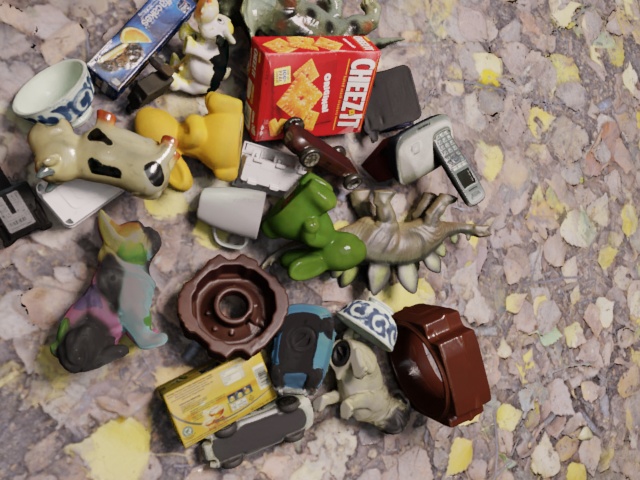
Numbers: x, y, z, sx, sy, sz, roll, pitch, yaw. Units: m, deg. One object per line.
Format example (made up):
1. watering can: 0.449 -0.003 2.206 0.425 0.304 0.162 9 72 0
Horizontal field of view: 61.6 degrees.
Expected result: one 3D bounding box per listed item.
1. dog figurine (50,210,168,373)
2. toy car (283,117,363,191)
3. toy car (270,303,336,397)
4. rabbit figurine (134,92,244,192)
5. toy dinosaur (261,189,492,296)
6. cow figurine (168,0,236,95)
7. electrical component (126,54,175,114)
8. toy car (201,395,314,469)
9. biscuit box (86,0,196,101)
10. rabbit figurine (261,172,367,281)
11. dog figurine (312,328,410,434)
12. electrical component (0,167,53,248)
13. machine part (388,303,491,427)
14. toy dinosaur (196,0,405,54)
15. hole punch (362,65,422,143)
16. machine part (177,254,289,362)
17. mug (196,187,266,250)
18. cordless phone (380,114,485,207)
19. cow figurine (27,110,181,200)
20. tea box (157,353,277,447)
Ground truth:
1. dog figurine: -0.322 0.068 0.808 0.191 0.108 0.219 -17 91 -21
2. toy car: 0.005 -0.145 0.945 0.053 0.089 0.202 -41 149 18
3. toy car: -0.025 0.198 0.932 0.109 0.102 0.161 -1 60 12
4. rabbit figurine: -0.215 -0.159 0.874 0.173 0.122 0.162 9 94 -10
5. toy dinosaur: 0.111 0.003 1.009 0.471 0.105 0.198 0 93 -14
6. cow figurine: -0.176 -0.302 0.855 0.098 0.167 0.068 11 54 -30
7. electrical component: -0.269 -0.247 0.845 0.078 0.102 0.045 -45 103 -33
8. toy car: -0.105 0.326 0.925 0.202 0.056 0.073 -14 101 -23
9. biscuit box: -0.284 -0.319 0.857 0.059 0.063 0.202 40 73 -19
10. rabbit figurine: -0.002 -0.003 0.890 0.170 0.121 0.159 42 90 -15
11. dog figurine: 0.098 0.269 1.008 0.190 0.121 0.172 22 83 -37
12. electrical component: -0.452 -0.056 0.781 0.075 0.048 0.119 -27 101 -24
13. machine part: 0.208 0.225 0.991 0.087 0.201 0.201 -19 97 -22
14. toy dinosaur: -0.015 -0.370 0.960 0.404 0.131 0.192 17 94 -28
15. hole punch: 0.128 -0.266 1.043 0.116 0.092 0.142 -14 96 6
16. machine part: -0.142 0.111 0.881 0.179 0.056 0.179 6 63 -12
17. mug: -0.153 -0.041 0.906 0.107 0.081 0.109 15 115 -8
18. cordless phone: 0.211 -0.125 0.982 0.146 0.089 0.184 -30 85 -26
19. cow figurine: -0.310 -0.113 0.759 0.195 0.085 0.127 20 69 -11
20. tea box: -0.169 0.252 0.890 0.170 0.068 0.098 -21 96 -23
